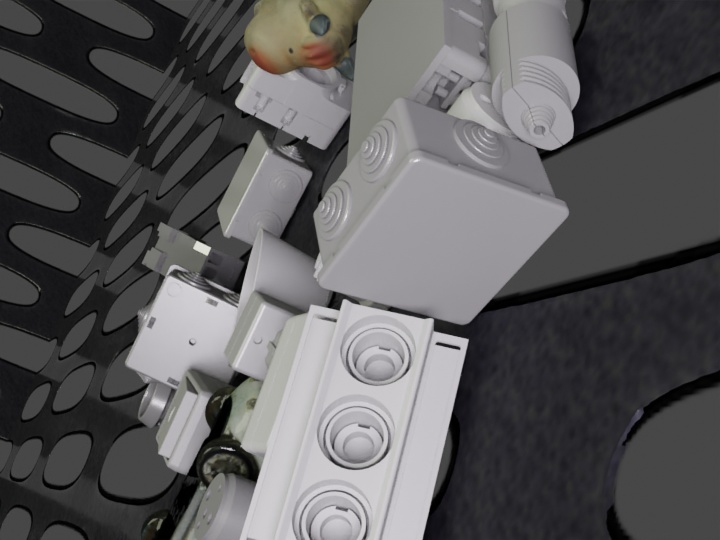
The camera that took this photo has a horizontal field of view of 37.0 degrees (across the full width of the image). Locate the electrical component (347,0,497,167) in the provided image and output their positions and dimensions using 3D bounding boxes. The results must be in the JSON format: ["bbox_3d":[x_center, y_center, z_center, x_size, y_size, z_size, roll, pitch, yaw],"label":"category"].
[{"bbox_3d":[0.048,-0.135,0.672,0.105,0.060,0.186,-51,23,37],"label":"electrical component"}]

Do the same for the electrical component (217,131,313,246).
[{"bbox_3d":[-0.087,-0.071,0.982,0.099,0.048,0.099,-62,19,11],"label":"electrical component"}]

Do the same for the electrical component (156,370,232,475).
[{"bbox_3d":[-0.118,0.116,0.811,0.061,0.061,0.096,-66,18,-1],"label":"electrical component"}]

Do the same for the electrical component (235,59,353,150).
[{"bbox_3d":[-0.053,-0.155,0.928,0.055,0.089,0.050,-52,23,36],"label":"electrical component"}]

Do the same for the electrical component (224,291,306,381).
[{"bbox_3d":[-0.041,0.053,0.671,0.047,0.066,0.077,-64,18,3],"label":"electrical component"}]

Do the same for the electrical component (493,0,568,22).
[{"bbox_3d":[0.094,-0.140,0.586,0.040,0.040,0.046,-50,29,40],"label":"electrical component"}]

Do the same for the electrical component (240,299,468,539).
[{"bbox_3d":[-0.001,0.085,0.510,0.063,0.079,0.121,84,-160,-64],"label":"electrical component"}]

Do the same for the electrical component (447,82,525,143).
[{"bbox_3d":[0.061,-0.066,0.574,0.055,0.045,0.045,-52,22,34],"label":"electrical component"}]

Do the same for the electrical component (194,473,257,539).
[{"bbox_3d":[-0.063,0.147,0.629,0.045,0.055,0.045,-53,22,32],"label":"electrical component"}]

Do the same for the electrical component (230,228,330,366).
[{"bbox_3d":[-0.065,0.027,0.772,0.099,0.064,0.099,-53,22,32],"label":"electrical component"}]

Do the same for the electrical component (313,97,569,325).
[{"bbox_3d":[0.035,-0.027,0.513,0.099,0.100,0.048,-52,35,36],"label":"electrical component"}]

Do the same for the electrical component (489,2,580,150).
[{"bbox_3d":[0.087,-0.094,0.537,0.043,0.043,0.081,-50,24,38],"label":"electrical component"}]

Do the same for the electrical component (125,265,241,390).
[{"bbox_3d":[-0.134,0.055,0.877,0.099,0.100,0.048,-64,5,5],"label":"electrical component"}]

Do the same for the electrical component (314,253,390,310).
[{"bbox_3d":[0.000,0.000,0.655,0.040,0.046,0.040,-53,22,32],"label":"electrical component"}]

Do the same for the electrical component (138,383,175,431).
[{"bbox_3d":[-0.156,0.118,0.923,0.048,0.055,0.066,-54,22,32],"label":"electrical component"}]

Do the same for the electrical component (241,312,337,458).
[{"bbox_3d":[-0.022,0.078,0.594,0.061,0.062,0.096,-18,50,66],"label":"electrical component"}]
